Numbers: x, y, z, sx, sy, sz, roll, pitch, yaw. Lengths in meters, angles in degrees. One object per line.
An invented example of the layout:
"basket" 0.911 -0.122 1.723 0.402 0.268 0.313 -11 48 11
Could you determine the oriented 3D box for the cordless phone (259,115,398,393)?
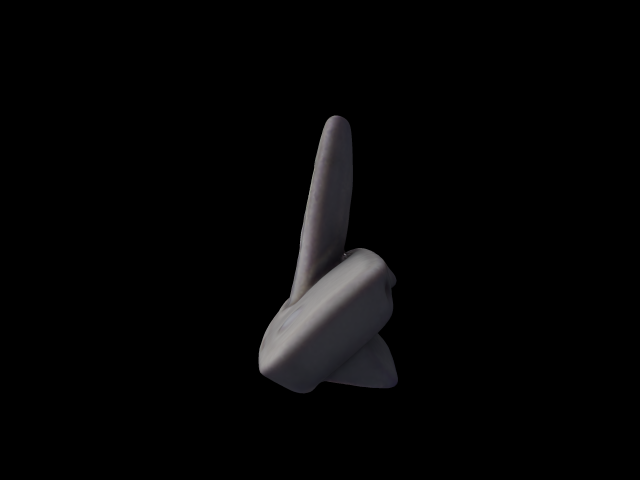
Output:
"cordless phone" 0.004 0.001 0.400 0.094 0.185 0.147 0 4 -6
